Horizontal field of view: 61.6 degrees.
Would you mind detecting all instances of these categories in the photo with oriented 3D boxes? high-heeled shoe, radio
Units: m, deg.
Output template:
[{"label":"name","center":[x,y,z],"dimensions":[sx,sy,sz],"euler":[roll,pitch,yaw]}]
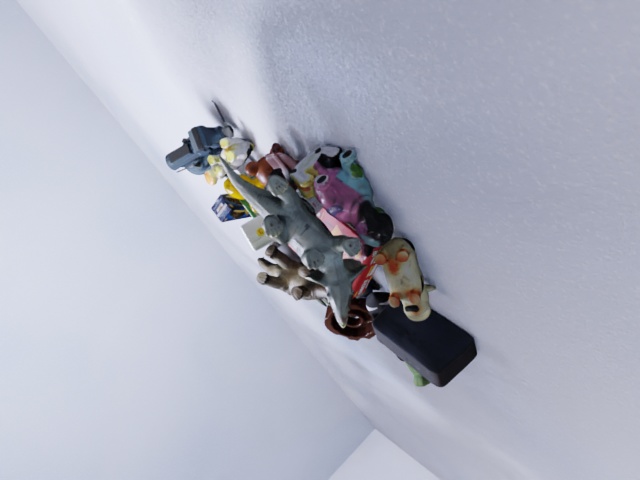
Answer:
[{"label":"high-heeled shoe","center":[0.183,0.231,1.422],"dimensions":[0.248,0.086,0.145],"euler":[43,-147,-57]},{"label":"radio","center":[0.241,0.232,1.269],"dimensions":[0.230,0.131,0.073],"euler":[33,157,42]}]

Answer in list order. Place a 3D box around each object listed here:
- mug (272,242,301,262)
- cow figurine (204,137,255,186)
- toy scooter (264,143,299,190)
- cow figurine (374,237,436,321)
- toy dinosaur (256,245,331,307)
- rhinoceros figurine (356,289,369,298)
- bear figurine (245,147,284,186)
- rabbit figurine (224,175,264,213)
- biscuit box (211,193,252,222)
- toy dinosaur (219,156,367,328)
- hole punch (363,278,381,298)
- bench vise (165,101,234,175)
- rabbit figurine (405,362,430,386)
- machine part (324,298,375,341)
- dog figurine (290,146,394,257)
[{"label":"mug","center":[-0.081,0.031,1.544],"dimensions":[0.107,0.081,0.110],"euler":[44,155,-19]},{"label":"cow figurine","center":[-0.250,-0.214,1.469],"dimensions":[0.167,0.098,0.068],"euler":[-40,77,43]},{"label":"toy scooter","center":[-0.085,-0.135,1.197],"dimensions":[0.075,0.184,0.135],"euler":[-6,136,25]},{"label":"cow figurine","center":[0.182,0.084,1.123],"dimensions":[0.086,0.127,0.194],"euler":[-13,111,25]},{"label":"toy dinosaur","center":[-0.070,0.101,1.425],"dimensions":[0.198,0.105,0.472],"euler":[32,177,-42]},{"label":"rhinoceros figurine","center":[0.067,0.055,1.348],"dimensions":[0.190,0.112,0.073],"euler":[56,163,1]},{"label":"bear figurine","center":[-0.100,-0.127,1.334],"dimensions":[0.195,0.120,0.132],"euler":[53,168,-12]},{"label":"rabbit figurine","center":[-0.173,-0.143,1.465],"dimensions":[0.173,0.121,0.162],"euler":[9,-172,18]},{"label":"biscuit box","center":[-0.226,-0.104,1.604],"dimensions":[0.059,0.202,0.063],"euler":[51,123,16]},{"label":"toy dinosaur","center":[-0.041,-0.016,1.091],"dimensions":[0.405,0.131,0.192],"euler":[48,169,3]},{"label":"hole punch","center":[0.091,0.122,1.493],"dimensions":[0.115,0.092,0.142],"euler":[48,161,-14]},{"label":"bench vise","center":[-0.315,-0.264,1.536],"dimensions":[0.129,0.223,0.240],"euler":[57,-162,9]},{"label":"rabbit figurine","center":[0.269,0.282,1.358],"dimensions":[0.170,0.121,0.159],"euler":[52,-165,-78]},{"label":"machine part","center":[0.103,0.229,1.608],"dimensions":[0.179,0.056,0.179],"euler":[6,135,6]},{"label":"dog figurine","center":[0.058,-0.071,1.076],"dimensions":[0.192,0.108,0.219],"euler":[22,153,56]}]
